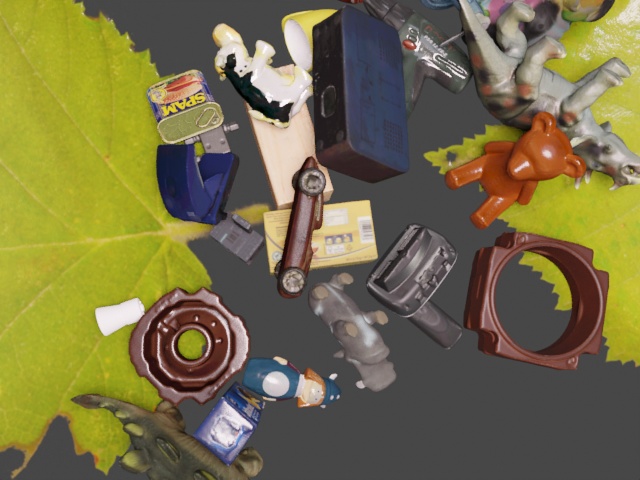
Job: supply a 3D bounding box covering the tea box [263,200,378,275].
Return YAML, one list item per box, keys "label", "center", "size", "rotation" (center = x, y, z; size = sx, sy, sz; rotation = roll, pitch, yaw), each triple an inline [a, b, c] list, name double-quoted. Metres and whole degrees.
- label: "tea box"
  center: [-0.002, -0.003, 0.849]
  size: [0.170, 0.068, 0.098]
  rotation: [-6, 83, -5]

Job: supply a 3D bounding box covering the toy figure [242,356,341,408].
- label: "toy figure"
  center: [-0.041, 0.223, 0.825]
  size: [0.154, 0.058, 0.064]
  rotation: [16, 120, -4]

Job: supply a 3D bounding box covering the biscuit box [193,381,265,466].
- label: "biscuit box"
  center: [-0.120, 0.244, 0.739]
  size: [0.059, 0.202, 0.063]
  rotation: [38, 80, 2]

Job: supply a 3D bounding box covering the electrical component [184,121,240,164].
- label: "electrical component"
  center: [-0.172, -0.159, 0.879]
  size: [0.094, 0.021, 0.063]
  rotation: [-21, 85, -8]

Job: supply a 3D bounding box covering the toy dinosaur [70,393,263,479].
- label: "toy dinosaur"
  center: [-0.145, 0.342, 0.728]
  size: [0.471, 0.198, 0.105]
  rotation: [32, 84, 2]

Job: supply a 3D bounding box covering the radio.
- label: "radio"
  center: [0.057, -0.206, 0.771]
  size: [0.131, 0.073, 0.229]
  rotation: [8, 74, -42]

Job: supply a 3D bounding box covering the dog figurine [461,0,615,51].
- label: "dog figurine"
  center: [0.344, -0.373, 0.853]
  size: [0.192, 0.219, 0.108]
  rotation: [17, 78, -3]

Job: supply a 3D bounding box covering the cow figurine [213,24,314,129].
- label: "cow figurine"
  center: [-0.098, -0.236, 0.783]
  size: [0.167, 0.068, 0.098]
  rotation: [33, 88, 2]

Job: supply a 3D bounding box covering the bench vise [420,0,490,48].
- label: "bench vise"
  center: [0.196, -0.427, 0.846]
  size: [0.129, 0.223, 0.241]
  rotation: [-30, 63, 23]

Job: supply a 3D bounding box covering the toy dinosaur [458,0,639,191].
- label: "toy dinosaur"
  center: [0.331, -0.227, 0.836]
  size: [0.405, 0.192, 0.131]
  rotation: [28, 42, -6]

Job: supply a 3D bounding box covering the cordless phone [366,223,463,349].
- label: "cordless phone"
  center: [0.181, 0.076, 0.860]
  size: [0.184, 0.089, 0.146]
  rotation: [41, 80, -10]

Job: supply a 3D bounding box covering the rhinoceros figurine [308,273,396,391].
- label: "rhinoceros figurine"
  center: [0.046, 0.141, 0.817]
  size: [0.073, 0.112, 0.190]
  rotation: [-26, 71, -36]

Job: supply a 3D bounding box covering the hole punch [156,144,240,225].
- label: "hole punch"
  center: [-0.192, -0.085, 0.796]
  size: [0.092, 0.142, 0.115]
  rotation: [17, 86, -44]

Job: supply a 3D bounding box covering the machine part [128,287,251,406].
- label: "machine part"
  center: [-0.195, 0.159, 0.819]
  size: [0.179, 0.056, 0.179]
  rotation: [0, 83, -4]

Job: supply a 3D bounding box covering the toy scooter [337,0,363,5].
- label: "toy scooter"
  center: [0.054, -0.452, 0.894]
  size: [0.184, 0.075, 0.135]
  rotation: [-38, 56, -4]

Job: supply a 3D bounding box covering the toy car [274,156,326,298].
- label: "toy car"
  center: [-0.025, -0.016, 0.758]
  size: [0.053, 0.089, 0.202]
  rotation: [12, 93, -8]

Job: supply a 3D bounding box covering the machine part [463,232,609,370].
- label: "machine part"
  center: [0.344, 0.096, 0.858]
  size: [0.201, 0.087, 0.201]
  rotation: [13, 81, -5]

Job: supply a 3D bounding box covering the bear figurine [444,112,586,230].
- label: "bear figurine"
  center: [0.296, -0.102, 0.824]
  size: [0.132, 0.196, 0.120]
  rotation: [-33, 89, -7]

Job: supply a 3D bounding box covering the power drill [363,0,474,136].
- label: "power drill"
  center: [0.126, -0.285, 0.899]
  size: [0.232, 0.086, 0.207]
  rotation: [32, 74, 0]

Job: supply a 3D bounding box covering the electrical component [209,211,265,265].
- label: "electrical component"
  center: [-0.124, -0.004, 0.814]
  size: [0.075, 0.119, 0.048]
  rotation: [37, 83, -2]
